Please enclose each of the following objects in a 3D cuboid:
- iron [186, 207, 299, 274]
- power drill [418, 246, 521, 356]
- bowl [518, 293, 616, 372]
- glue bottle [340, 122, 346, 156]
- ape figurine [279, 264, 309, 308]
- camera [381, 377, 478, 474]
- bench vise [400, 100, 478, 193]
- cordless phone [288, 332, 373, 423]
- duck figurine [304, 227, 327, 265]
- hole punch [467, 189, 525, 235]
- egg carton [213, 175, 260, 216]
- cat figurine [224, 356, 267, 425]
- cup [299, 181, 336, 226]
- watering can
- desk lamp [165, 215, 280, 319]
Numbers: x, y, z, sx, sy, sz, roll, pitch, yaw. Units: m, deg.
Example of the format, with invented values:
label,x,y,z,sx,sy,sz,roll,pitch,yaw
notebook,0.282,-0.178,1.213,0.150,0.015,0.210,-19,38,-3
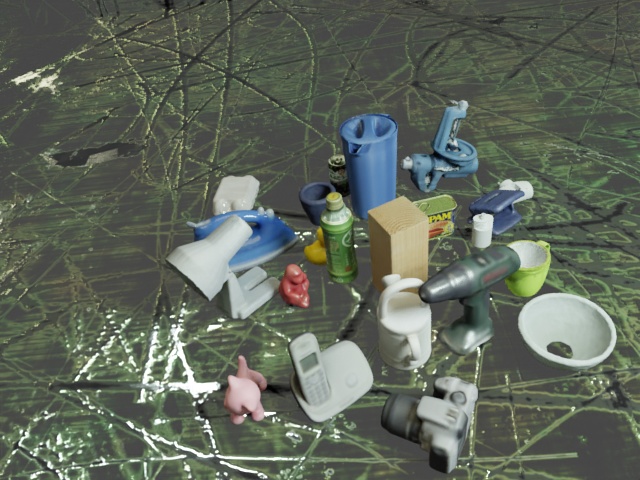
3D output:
label,x,y,z,sx,sy,sz,roll,pitch,yaw
iron,-0.181,-0.018,1.334,0.258,0.142,0.118,-17,42,-10
power drill,0.273,0.112,1.060,0.230,0.209,0.075,-30,45,-23
bowl,0.447,0.181,1.054,0.167,0.075,0.167,-5,41,4
glue bottle,0.077,-0.233,1.513,0.037,0.173,0.078,-18,42,-10
ape figurine,-0.054,0.092,1.226,0.076,0.092,0.078,19,48,28
camera,0.180,0.288,0.956,0.136,0.101,0.143,14,46,24
bench vise,0.309,-0.231,1.437,0.208,0.220,0.121,-30,45,-23
cordless phone,0.014,0.217,1.000,0.148,0.185,0.093,-30,45,-23
duck figurine,0.012,0.005,1.319,0.104,0.086,0.077,-16,41,-9
hole punch,0.411,-0.080,1.346,0.109,0.091,0.100,-31,46,-24
egg carton,-0.220,-0.111,1.503,0.107,0.069,0.150,-1,41,9
cat figurine,-0.137,0.267,1.020,0.067,0.118,0.127,-8,41,1
cup,0.007,-0.078,1.408,0.117,0.095,0.092,30,54,36
watering can,0.151,0.139,1.060,0.101,0.194,0.172,-27,44,-20
desk lamp,-0.198,0.062,1.190,0.117,0.214,0.204,30,53,35
